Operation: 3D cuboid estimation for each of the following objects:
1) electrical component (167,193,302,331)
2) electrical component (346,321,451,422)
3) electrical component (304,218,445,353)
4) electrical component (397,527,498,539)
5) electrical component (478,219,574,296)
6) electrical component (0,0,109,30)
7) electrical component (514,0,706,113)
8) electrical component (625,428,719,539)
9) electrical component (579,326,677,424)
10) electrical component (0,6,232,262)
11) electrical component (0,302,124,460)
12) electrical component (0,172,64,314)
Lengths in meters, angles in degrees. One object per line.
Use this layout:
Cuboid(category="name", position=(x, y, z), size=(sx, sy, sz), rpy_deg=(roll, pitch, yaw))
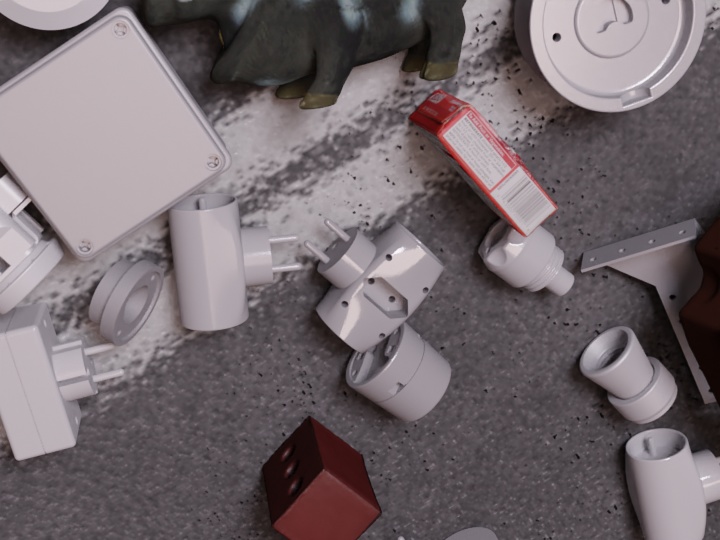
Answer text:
Cuboid(category="electrical component", position=(-0.076, -0.007, 0.670), size=(0.079, 0.044, 0.077), rpy_deg=(-6, 108, -8))
Cuboid(category="electrical component", position=(0.026, 0.067, 0.706), size=(0.047, 0.055, 0.055), rpy_deg=(39, 97, -22))
Cuboid(category="electrical component", position=(0.000, 0.000, 0.686), size=(0.079, 0.043, 0.077), rpy_deg=(41, 97, -18))
Cuboid(category="electrical component", position=(0.035, 0.219, 0.756), size=(0.138, 0.052, 0.073), rpy_deg=(-28, 109, 0))
Cuboid(category="electrical component", position=(0.112, -0.006, 0.703), size=(0.062, 0.043, 0.043), rpy_deg=(35, 99, -18))
Cuboid(category="electrical component", position=(-0.173, -0.176, 0.598), size=(0.080, 0.051, 0.080), rpy_deg=(-3, 108, -9))
Cuboid(category="electrical component", position=(0.146, -0.154, 0.653), size=(0.108, 0.060, 0.108), rpy_deg=(-3, 108, -9))
Cuboid(category="electrical component", position=(0.237, 0.152, 0.773), size=(0.079, 0.043, 0.077), rpy_deg=(-17, 109, -4))
Cuboid(category="electrical component", position=(0.185, 0.073, 0.739), size=(0.045, 0.045, 0.055), rpy_deg=(-43, 109, 5))
Cuboid(category="electrical component", position=(-0.149, -0.080, 0.629), size=(0.109, 0.056, 0.108), rpy_deg=(-33, 109, 2))
Cuboid(category="electrical component", position=(-0.187, 0.064, 0.672), size=(0.076, 0.047, 0.083), rpy_deg=(-14, 109, -5))
Cuboid(category="electrical component", position=(-0.215, -0.011, 0.639), size=(0.078, 0.058, 0.057), rpy_deg=(-43, 106, 5))
